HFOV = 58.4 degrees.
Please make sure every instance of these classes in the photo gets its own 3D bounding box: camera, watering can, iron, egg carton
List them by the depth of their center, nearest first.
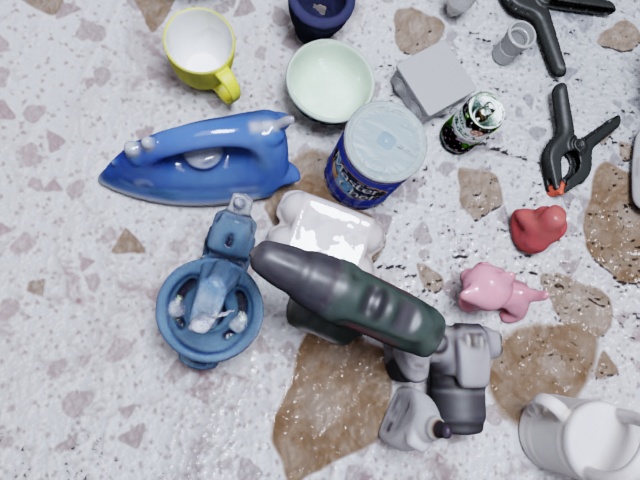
[{"bbox_3d":[0.342,0.249,0.699,0.173,0.194,0.101,19,77,-6],"label":"watering can"},{"bbox_3d":[-0.151,-0.109,0.705,0.258,0.141,0.118,-11,81,-12],"label":"iron"},{"bbox_3d":[0.162,0.176,0.729,0.143,0.100,0.137,2,79,-10],"label":"camera"},{"bbox_3d":[0.007,0.003,0.750,0.150,0.069,0.107,20,77,-6],"label":"egg carton"}]

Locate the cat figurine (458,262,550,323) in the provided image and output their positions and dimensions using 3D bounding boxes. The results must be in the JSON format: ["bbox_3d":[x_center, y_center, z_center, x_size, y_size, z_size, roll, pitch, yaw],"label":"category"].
[{"bbox_3d":[0.236,0.066,0.754,0.128,0.117,0.067,11,78,-8],"label":"cat figurine"}]

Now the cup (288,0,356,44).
[{"bbox_3d":[0.007,-0.321,0.798,0.118,0.095,0.092,-28,85,-14],"label":"cup"}]

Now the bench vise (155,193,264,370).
[{"bbox_3d":[-0.125,0.041,0.641,0.121,0.219,0.207,-2,80,-10],"label":"bench vise"}]

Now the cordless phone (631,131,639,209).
[{"bbox_3d":[0.536,-0.117,0.808,0.094,0.185,0.148,9,78,-8],"label":"cordless phone"}]

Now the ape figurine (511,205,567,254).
[{"bbox_3d":[0.311,-0.022,0.798,0.078,0.092,0.076,31,76,-3],"label":"ape figurine"}]

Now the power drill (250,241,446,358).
[{"bbox_3d":[0.020,0.073,0.667,0.230,0.208,0.076,22,76,-5],"label":"power drill"}]

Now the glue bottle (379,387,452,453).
[{"bbox_3d":[0.118,0.217,0.676,0.037,0.173,0.078,29,76,-3],"label":"glue bottle"}]
